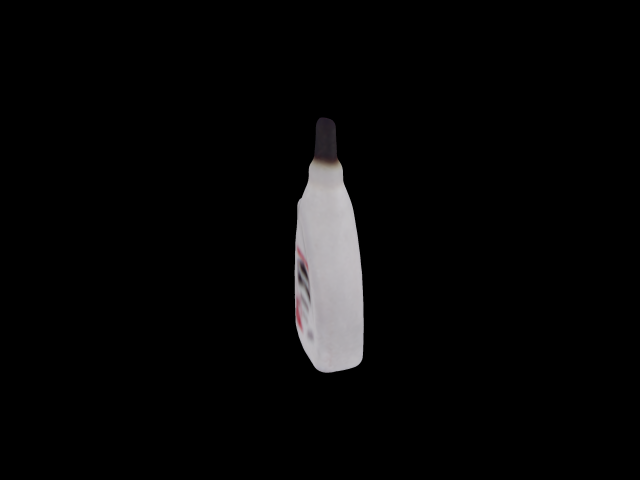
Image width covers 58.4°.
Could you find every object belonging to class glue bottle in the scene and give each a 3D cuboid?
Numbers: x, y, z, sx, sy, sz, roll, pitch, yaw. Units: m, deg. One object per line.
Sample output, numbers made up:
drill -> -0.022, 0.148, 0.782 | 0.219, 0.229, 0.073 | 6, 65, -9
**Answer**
glue bottle -> 0.004, 0.001, 0.400 | 0.037, 0.173, 0.078 | -8, 24, -18
